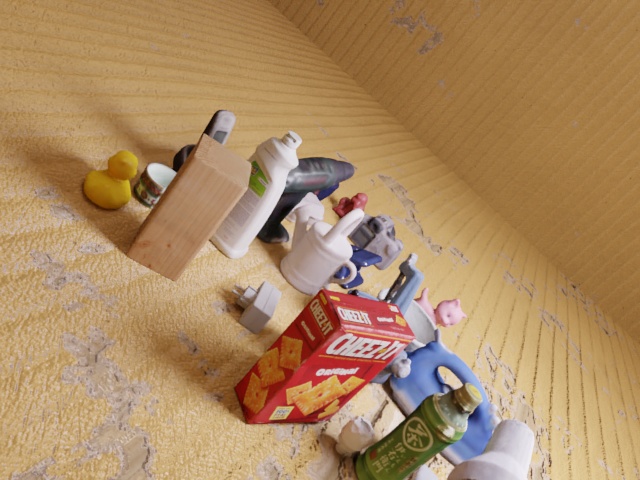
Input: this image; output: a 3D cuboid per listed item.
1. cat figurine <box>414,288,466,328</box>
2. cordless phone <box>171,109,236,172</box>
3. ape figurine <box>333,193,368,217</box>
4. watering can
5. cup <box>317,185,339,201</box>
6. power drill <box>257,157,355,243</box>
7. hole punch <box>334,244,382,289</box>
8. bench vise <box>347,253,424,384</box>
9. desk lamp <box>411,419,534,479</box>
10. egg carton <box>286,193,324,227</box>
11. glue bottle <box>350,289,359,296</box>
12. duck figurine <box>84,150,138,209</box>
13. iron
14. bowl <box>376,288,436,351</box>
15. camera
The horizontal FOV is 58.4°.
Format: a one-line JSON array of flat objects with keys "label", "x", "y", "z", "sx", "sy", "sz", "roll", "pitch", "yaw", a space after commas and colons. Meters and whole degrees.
[{"label": "cat figurine", "x": 0.278, "y": 0.166, "z": 1.352, "sx": 0.128, "sy": 0.117, "sz": 0.067, "roll": 41, "pitch": 24, "yaw": 0}, {"label": "cordless phone", "x": -0.200, "y": -0.169, "z": 1.123, "sx": 0.094, "sy": 0.185, "sz": 0.148, "roll": 48, "pitch": 24, "yaw": 15}, {"label": "ape figurine", "x": 0.093, "y": -0.092, "z": 1.547, "sx": 0.076, "sy": 0.092, "sz": 0.077, "roll": 28, "pitch": 27, "yaw": -28}, {"label": "watering can", "x": 0.009, "y": 0.004, "z": 1.130, "sx": 0.173, "sy": 0.194, "sz": 0.101, "roll": 38, "pitch": 24, "yaw": -7}, {"label": "cup", "x": -0.007, "y": -0.137, "z": 1.470, "sx": 0.091, "sy": 0.095, "sz": 0.118, "roll": 44, "pitch": 24, "yaw": 6}, {"label": "power drill", "x": -0.048, "y": -0.091, "z": 1.189, "sx": 0.075, "sy": 0.208, "sz": 0.230, "roll": 51, "pitch": 25, "yaw": 21}, {"label": "hole punch", "x": 0.071, "y": 0.044, "z": 1.283, "sx": 0.101, "sy": 0.091, "sz": 0.109, "roll": 48, "pitch": 24, "yaw": 15}, {"label": "bench vise", "x": 0.133, "y": 0.143, "z": 1.045, "sx": 0.122, "sy": 0.219, "sz": 0.207, "roll": 6, "pitch": 41, "yaw": -52}, {"label": "desk lamp", "x": 0.214, "y": 0.355, "z": 0.811, "sx": 0.118, "sy": 0.213, "sz": 0.204, "roll": 44, "pitch": 24, "yaw": 6}, {"label": "egg carton", "x": -0.061, "y": -0.090, "z": 1.342, "sx": 0.151, "sy": 0.069, "sz": 0.107, "roll": 15, "pitch": 35, "yaw": -45}, {"label": "glue bottle", "x": 0.007, "y": 0.138, "z": 0.922, "sx": 0.037, "sy": 0.173, "sz": 0.078, "roll": 37, "pitch": 24, "yaw": -10}, {"label": "duck figurine", "x": -0.333, "y": -0.106, "z": 0.938, "sx": 0.078, "sy": 0.086, "sz": 0.104, "roll": 35, "pitch": 24, "yaw": -14}, {"label": "iron", "x": 0.246, "y": 0.294, "z": 1.054, "sx": 0.258, "sy": 0.141, "sz": 0.119, "roll": 49, "pitch": 25, "yaw": 18}, {"label": "bowl", "x": 0.169, "y": 0.185, "z": 1.208, "sx": 0.168, "sy": 0.074, "sz": 0.167, "roll": 33, "pitch": 25, "yaw": -17}, {"label": "camera", "x": 0.165, "y": -0.009, "z": 1.505, "sx": 0.143, "sy": 0.100, "sz": 0.137, "roll": 48, "pitch": 25, "yaw": 16}]
